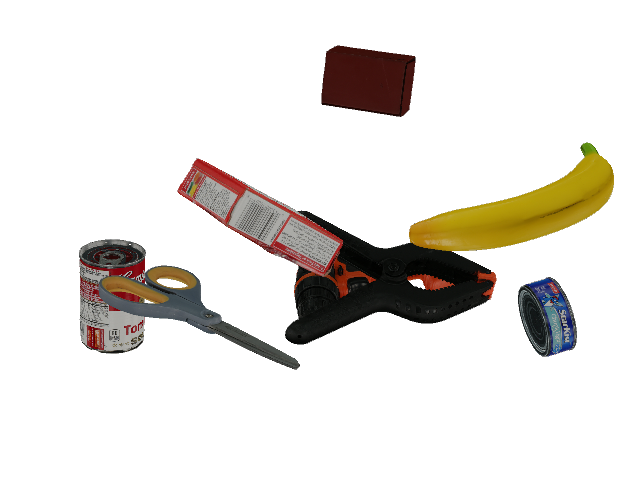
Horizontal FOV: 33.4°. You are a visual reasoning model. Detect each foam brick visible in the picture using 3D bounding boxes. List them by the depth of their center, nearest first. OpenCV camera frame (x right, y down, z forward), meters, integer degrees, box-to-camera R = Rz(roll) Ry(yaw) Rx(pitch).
[{"bbox_3d":[0.044,-0.149,0.992,0.078,0.051,0.053,10,18,12],"label":"foam brick"}]

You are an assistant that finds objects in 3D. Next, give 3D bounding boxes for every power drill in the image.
[{"bbox_3d":[0.063,0.050,1.234,0.187,0.057,0.184,-2,28,1],"label":"power drill"}]

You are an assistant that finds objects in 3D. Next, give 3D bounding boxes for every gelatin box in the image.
[{"bbox_3d":[-0.039,-0.015,0.693,0.089,0.030,0.073,29,2,-37],"label":"gelatin box"}]

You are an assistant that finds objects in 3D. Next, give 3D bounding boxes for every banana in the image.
[{"bbox_3d":[0.165,-0.026,0.836,0.197,0.037,0.070,-23,23,-25],"label":"banana"}]

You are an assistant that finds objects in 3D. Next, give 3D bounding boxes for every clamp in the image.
[{"bbox_3d":[0.063,0.045,1.029,0.210,0.164,0.036,8,-44,2],"label":"clamp"}]

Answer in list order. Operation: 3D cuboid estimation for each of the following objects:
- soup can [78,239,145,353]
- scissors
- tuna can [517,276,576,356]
[{"bbox_3d":[-0.217,0.059,1.114,0.068,0.102,0.068,4,22,-2],"label":"soup can"},{"bbox_3d":[-0.091,0.059,0.898,0.202,0.016,0.096,16,24,19],"label":"scissors"},{"bbox_3d":[0.254,0.086,1.201,0.033,0.086,0.086,-16,2,-8],"label":"tuna can"}]
